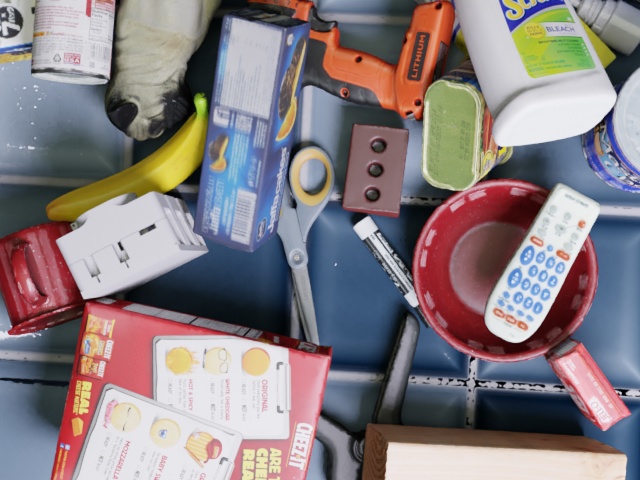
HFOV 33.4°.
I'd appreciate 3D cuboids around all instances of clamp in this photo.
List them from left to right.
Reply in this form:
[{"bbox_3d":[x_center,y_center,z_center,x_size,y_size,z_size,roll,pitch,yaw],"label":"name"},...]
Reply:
[{"bbox_3d":[0.050,0.177,0.970,0.164,0.036,0.210,-27,91,-1],"label":"clamp"}]

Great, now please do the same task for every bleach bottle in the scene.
[{"bbox_3d":[0.150,-0.202,0.884,0.102,0.068,0.251,-10,66,-22],"label":"bleach bottle"}]

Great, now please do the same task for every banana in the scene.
[{"bbox_3d":[-0.159,-0.065,0.970,0.198,0.069,0.037,-35,43,20],"label":"banana"}]

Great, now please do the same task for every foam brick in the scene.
[{"bbox_3d":[0.050,-0.062,0.965,0.053,0.051,0.078,7,90,4],"label":"foam brick"}]

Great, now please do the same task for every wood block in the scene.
[{"bbox_3d":[0.145,0.214,0.918,0.206,0.090,0.091,4,90,-9],"label":"wood block"}]

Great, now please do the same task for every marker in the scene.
[{"bbox_3d":[0.073,0.031,0.980,0.020,0.020,0.121,-36,87,2],"label":"marker"}]

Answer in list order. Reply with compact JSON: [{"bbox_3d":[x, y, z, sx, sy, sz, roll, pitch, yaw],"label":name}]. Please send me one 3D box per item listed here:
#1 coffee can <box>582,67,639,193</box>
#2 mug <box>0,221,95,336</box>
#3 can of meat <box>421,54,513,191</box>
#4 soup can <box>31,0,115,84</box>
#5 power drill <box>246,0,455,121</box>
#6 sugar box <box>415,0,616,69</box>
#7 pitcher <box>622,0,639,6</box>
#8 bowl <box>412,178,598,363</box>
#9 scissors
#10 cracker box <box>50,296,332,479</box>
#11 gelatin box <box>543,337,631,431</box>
[{"bbox_3d":[0.287,-0.095,0.907,0.103,0.140,0.103,0,89,3],"label":"coffee can"},{"bbox_3d":[-0.249,0.032,0.953,0.093,0.117,0.081,-20,83,4],"label":"mug"},{"bbox_3d":[0.128,-0.102,0.925,0.058,0.083,0.102,13,119,26],"label":"can of meat"},{"bbox_3d":[-0.210,-0.188,0.911,0.068,0.068,0.102,4,91,3],"label":"soup can"},{"bbox_3d":[0.021,-0.187,0.950,0.188,0.057,0.184,12,98,18],"label":"power drill"},{"bbox_3d":[0.171,-0.195,0.963,0.093,0.048,0.176,-43,88,2],"label":"sugar box"},{"bbox_3d":[0.357,-0.275,0.921,0.243,0.149,0.145,21,75,0],"label":"pitcher"},{"bbox_3d":[0.162,0.027,0.956,0.162,0.055,0.162,0,89,3],"label":"bowl"},{"bbox_3d":[-0.006,0.001,0.986,0.096,0.016,0.202,-26,88,4],"label":"scissors"},{"bbox_3d":[-0.109,0.150,0.923,0.213,0.072,0.164,12,95,3],"label":"cracker box"},{"bbox_3d":[0.230,0.124,0.933,0.030,0.089,0.073,-34,88,2],"label":"gelatin box"}]
